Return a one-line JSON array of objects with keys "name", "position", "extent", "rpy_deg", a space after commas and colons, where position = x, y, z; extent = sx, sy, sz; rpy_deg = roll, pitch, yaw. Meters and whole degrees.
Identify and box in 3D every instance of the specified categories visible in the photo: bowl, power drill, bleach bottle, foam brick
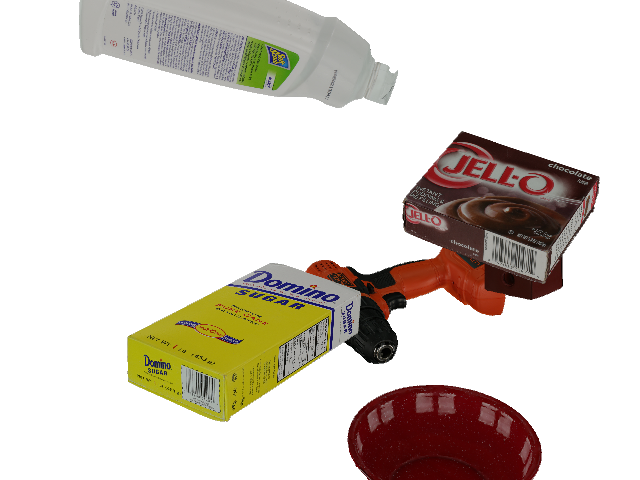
[{"name": "bowl", "position": [0.103, 0.190, 0.904], "extent": [0.162, 0.055, 0.162], "rpy_deg": [0, 28, 0]}, {"name": "power drill", "position": [0.093, 0.060, 1.108], "extent": [0.187, 0.057, 0.185], "rpy_deg": [-9, 27, -18]}, {"name": "bleach bottle", "position": [-0.063, -0.158, 0.852], "extent": [0.251, 0.068, 0.103], "rpy_deg": [19, -30, -2]}, {"name": "foam brick", "position": [0.180, 0.007, 0.945], "extent": [0.053, 0.078, 0.051], "rpy_deg": [12, 22, 42]}]

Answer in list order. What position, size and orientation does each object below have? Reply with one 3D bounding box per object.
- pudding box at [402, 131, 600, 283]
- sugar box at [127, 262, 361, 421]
[{"name": "pudding box", "position": [0.128, -0.026, 0.761], "extent": [0.114, 0.039, 0.089], "rpy_deg": [23, 51, 24]}, {"name": "sugar box", "position": [-0.054, 0.071, 0.816], "extent": [0.093, 0.048, 0.175], "rpy_deg": [18, 29, 29]}]
